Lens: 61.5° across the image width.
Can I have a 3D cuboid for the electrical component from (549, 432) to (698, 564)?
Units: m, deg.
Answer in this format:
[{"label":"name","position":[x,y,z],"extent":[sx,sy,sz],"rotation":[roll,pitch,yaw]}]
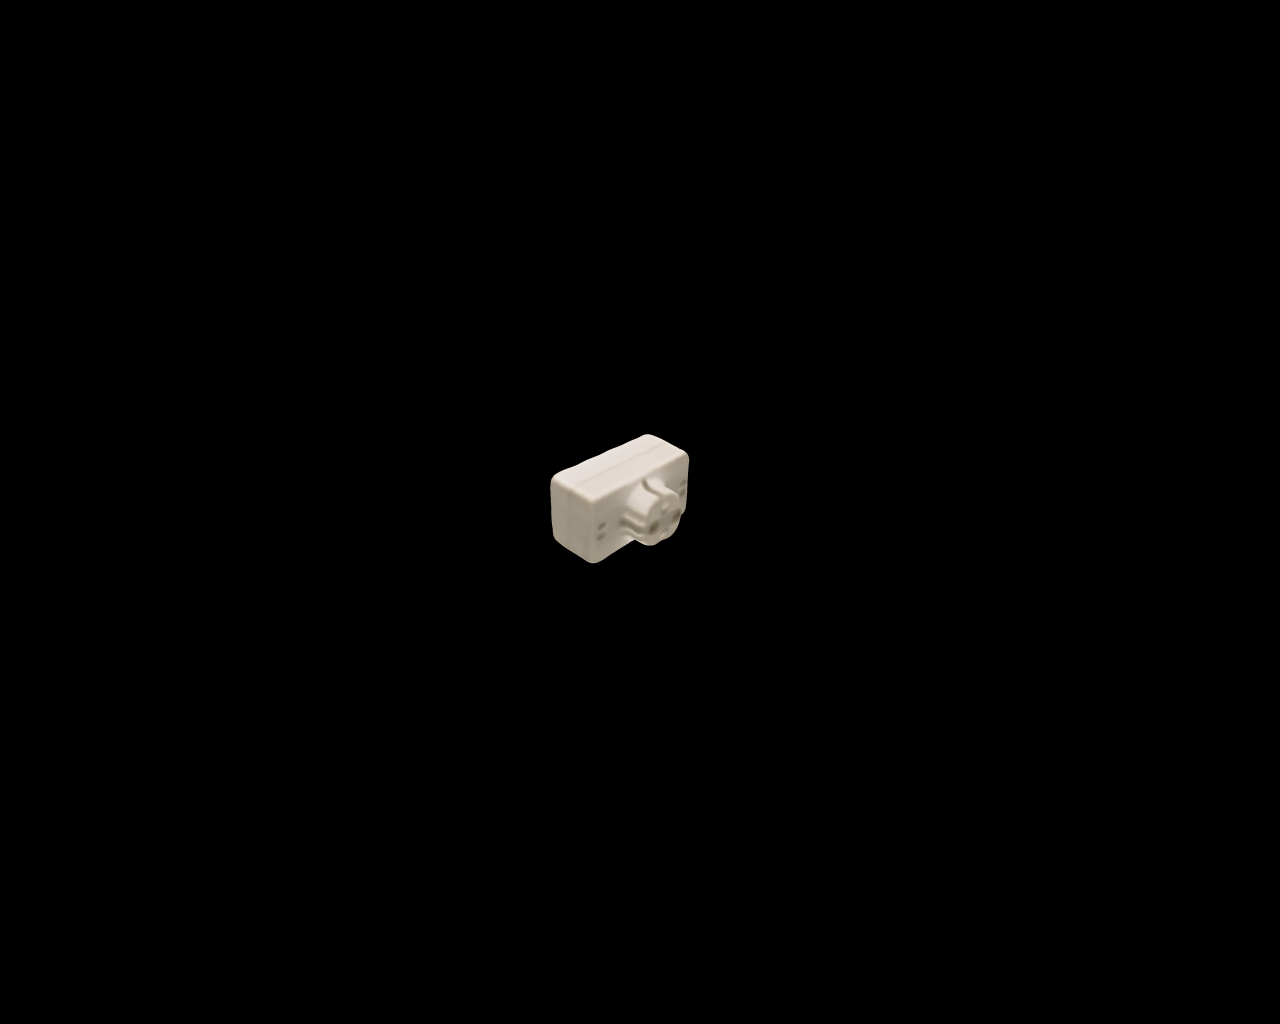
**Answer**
[{"label":"electrical component","position":[0.001,-0.003,0.650],"extent":[0.083,0.047,0.076],"rotation":[-27,42,-36]}]
